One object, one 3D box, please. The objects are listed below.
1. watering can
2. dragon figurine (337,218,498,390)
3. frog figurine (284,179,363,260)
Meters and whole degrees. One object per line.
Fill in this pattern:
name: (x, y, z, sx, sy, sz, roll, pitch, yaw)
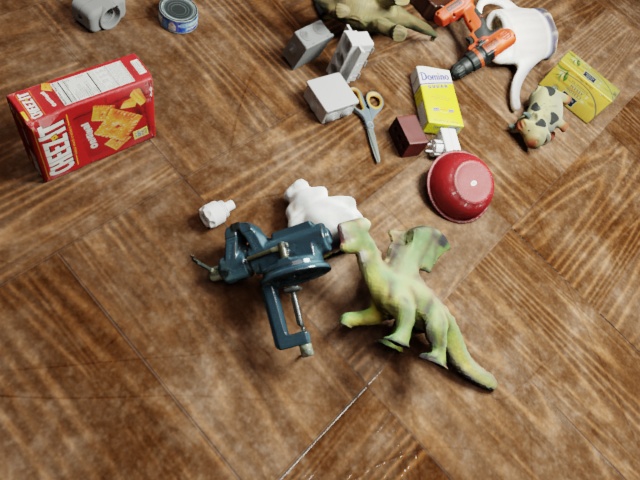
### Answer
watering can: (0.532, -0.506, 1.373, 0.225, 0.102, 0.351, -10, 77, -18)
dragon figurine: (0.183, 0.088, 0.910, 0.407, 0.121, 0.246, 28, 70, -22)
frog figurine: (0.003, -0.048, 0.948, 0.138, 0.122, 0.160, -22, 83, -6)
